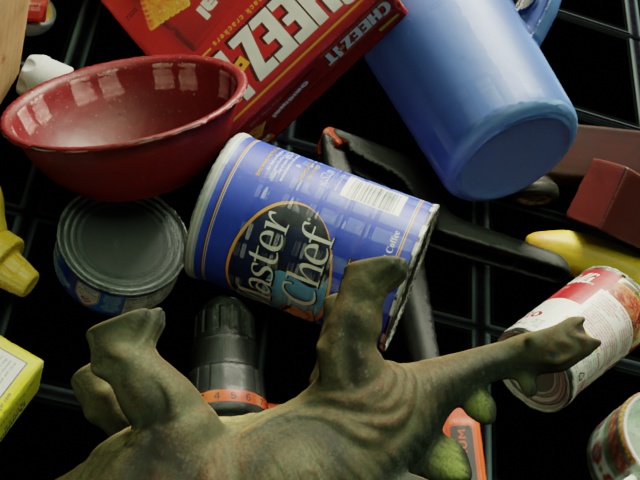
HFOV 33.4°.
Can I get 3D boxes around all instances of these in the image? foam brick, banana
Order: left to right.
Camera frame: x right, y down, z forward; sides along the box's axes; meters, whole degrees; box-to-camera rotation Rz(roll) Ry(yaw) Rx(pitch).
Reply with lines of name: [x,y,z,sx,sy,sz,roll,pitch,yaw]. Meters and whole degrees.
foam brick: [0.243,-0.023,0.830,0.078,0.051,0.053,23,96,-22]
banana: [0.250,0.047,0.827,0.198,0.037,0.069,42,53,10]

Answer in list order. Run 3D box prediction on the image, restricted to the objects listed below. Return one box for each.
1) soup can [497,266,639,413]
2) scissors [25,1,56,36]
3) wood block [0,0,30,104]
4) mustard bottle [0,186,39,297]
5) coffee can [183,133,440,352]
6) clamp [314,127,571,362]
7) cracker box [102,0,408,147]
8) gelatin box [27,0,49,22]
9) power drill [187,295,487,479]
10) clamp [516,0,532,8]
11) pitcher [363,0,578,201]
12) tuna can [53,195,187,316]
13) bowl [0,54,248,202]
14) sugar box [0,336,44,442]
soup can: [0.182,0.071,0.765,0.102,0.069,0.068,-30,72,-34]
scissors: [-0.282,-0.198,0.798,0.201,0.016,0.096,1,57,-20]
wood block: [-0.237,-0.163,0.671,0.090,0.206,0.090,23,52,-6]
mustard bottle: [-0.257,-0.025,0.664,0.191,0.058,0.096,34,52,3]
coffee can: [-0.005,0.001,0.700,0.140,0.103,0.102,21,52,8]
clamp: [0.078,-0.007,0.795,0.164,0.036,0.210,-26,69,-30]
cracker box: [-0.068,-0.194,0.787,0.214,0.164,0.072,50,10,16]
gelatin box: [-0.241,-0.203,0.787,0.073,0.030,0.089,0,60,-21]
power drill: [0.006,0.125,0.668,0.187,0.057,0.184,6,60,-14]
clamp: [0.143,-0.180,0.938,0.120,0.039,0.171,11,55,-10]
pitcher: [0.106,-0.158,0.823,0.144,0.149,0.243,-9,56,-23]
tuna can: [-0.132,0.007,0.707,0.086,0.034,0.086,10,55,-15]
bowl: [-0.123,-0.070,0.701,0.162,0.055,0.162,-6,29,3]
sugar box: [-0.259,0.068,0.610,0.176,0.048,0.093,29,52,4]
